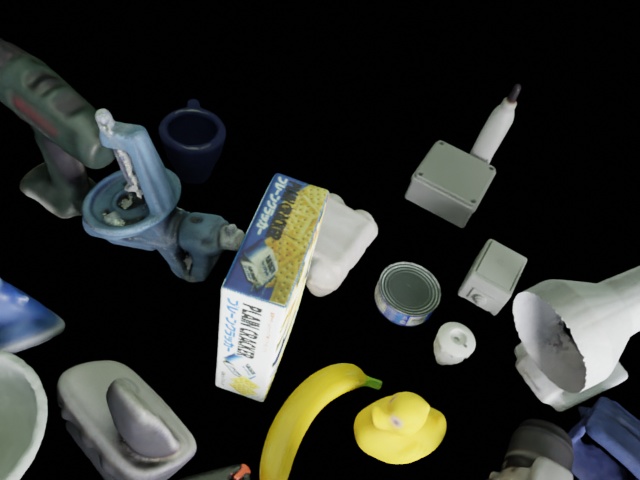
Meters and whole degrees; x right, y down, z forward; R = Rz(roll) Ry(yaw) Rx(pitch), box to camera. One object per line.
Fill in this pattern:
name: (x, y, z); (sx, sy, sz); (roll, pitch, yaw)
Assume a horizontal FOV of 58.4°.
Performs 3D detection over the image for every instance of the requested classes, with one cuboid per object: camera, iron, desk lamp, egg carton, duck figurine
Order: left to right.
iron: (-0.415, 0.056, 0.599); (0.258, 0.141, 0.118); (2, 52, -11)
egg carton: (0.007, 0.003, 0.782); (0.107, 0.069, 0.150); (30, 52, 11)
duck figurine: (0.096, 0.200, 0.638); (0.105, 0.086, 0.077); (3, 52, -10)
camera: (0.244, 0.269, 0.609); (0.143, 0.101, 0.137); (28, 52, 10)
desk lamp: (0.312, 0.111, 0.674); (0.204, 0.213, 0.117); (-15, 57, -23)

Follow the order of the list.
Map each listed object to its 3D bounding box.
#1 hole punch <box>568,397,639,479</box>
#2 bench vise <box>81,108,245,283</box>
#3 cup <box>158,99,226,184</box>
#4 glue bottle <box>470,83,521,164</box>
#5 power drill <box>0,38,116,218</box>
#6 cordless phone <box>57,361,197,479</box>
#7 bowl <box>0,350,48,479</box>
hole punch: (0.349, 0.239, 0.662); (0.101, 0.091, 0.108); (-33, 66, -32)
bench vise: (-0.189, -0.057, 0.688); (0.207, 0.220, 0.121); (6, 52, -8)
cup: (-0.185, -0.138, 0.832); (0.092, 0.095, 0.117); (0, 53, -13)
glue bottle: (0.282, -0.179, 0.920); (0.037, 0.173, 0.078); (29, 52, 11)
power drill: (-0.347, -0.134, 0.720); (0.229, 0.208, 0.076); (30, 52, 12)
cordless phone: (-0.189, 0.155, 0.545); (0.147, 0.185, 0.094); (38, 54, 17)
bowl: (-0.346, 0.192, 0.552); (0.167, 0.075, 0.167); (6, 52, -8)
